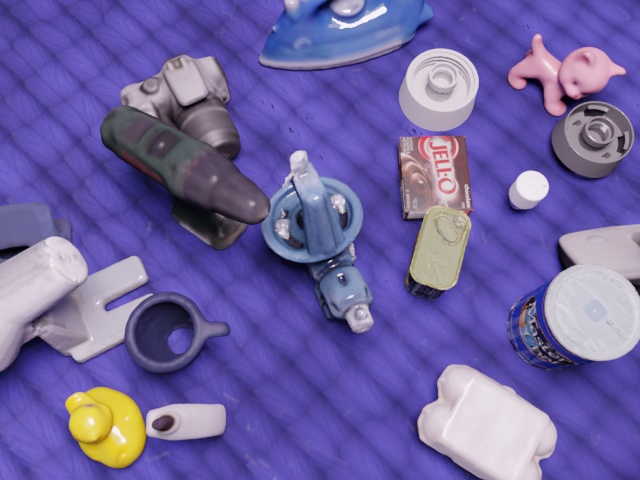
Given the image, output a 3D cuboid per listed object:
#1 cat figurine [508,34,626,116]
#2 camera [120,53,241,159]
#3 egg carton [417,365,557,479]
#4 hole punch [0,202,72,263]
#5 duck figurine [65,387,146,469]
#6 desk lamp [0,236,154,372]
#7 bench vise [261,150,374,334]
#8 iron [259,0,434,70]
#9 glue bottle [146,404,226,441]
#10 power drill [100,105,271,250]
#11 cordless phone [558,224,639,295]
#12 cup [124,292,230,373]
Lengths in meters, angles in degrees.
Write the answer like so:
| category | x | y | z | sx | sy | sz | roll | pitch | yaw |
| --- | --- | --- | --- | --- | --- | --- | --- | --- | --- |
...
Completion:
| category | x | y | z | sx | sy | sz | roll | pitch | yaw |
| --- | --- | --- | --- | --- | --- | --- | --- | --- | --- |
| cat figurine | 0.332 | -0.231 | 0.771 | 0.127 | 0.118 | 0.067 | 38 | 77 | 11 |
| camera | -0.176 | -0.165 | 0.764 | 0.143 | 0.101 | 0.136 | -27 | 75 | -7 |
| egg carton | 0.193 | 0.218 | 0.662 | 0.150 | 0.069 | 0.107 | 30 | 76 | 9 |
| hole punch | -0.371 | 0.012 | 0.718 | 0.108 | 0.091 | 0.101 | -11 | 73 | -3 |
| duck figurine | -0.252 | 0.216 | 0.658 | 0.077 | 0.086 | 0.104 | -40 | 77 | -10 |
| desk lamp | -0.309 | 0.073 | 0.635 | 0.203 | 0.213 | 0.118 | -27 | 75 | -7 |
| bench vise | 0.015 | -0.005 | 0.652 | 0.121 | 0.220 | 0.207 | -42 | 77 | -11 |
| iron | 0.030 | -0.325 | 0.789 | 0.258 | 0.141 | 0.118 | -23 | 74 | -6 |
| glue bottle | -0.152 | 0.197 | 0.618 | 0.078 | 0.173 | 0.037 | -4 | 73 | 0 |
| power drill | -0.143 | -0.062 | 0.677 | 0.229 | 0.208 | 0.076 | 33 | 76 | 10 |
| cordless phone | 0.377 | 0.006 | 0.664 | 0.147 | 0.185 | 0.094 | -10 | 73 | -2 |
| cup | -0.160 | 0.114 | 0.683 | 0.117 | 0.095 | 0.091 | -4 | 73 | -1 |
